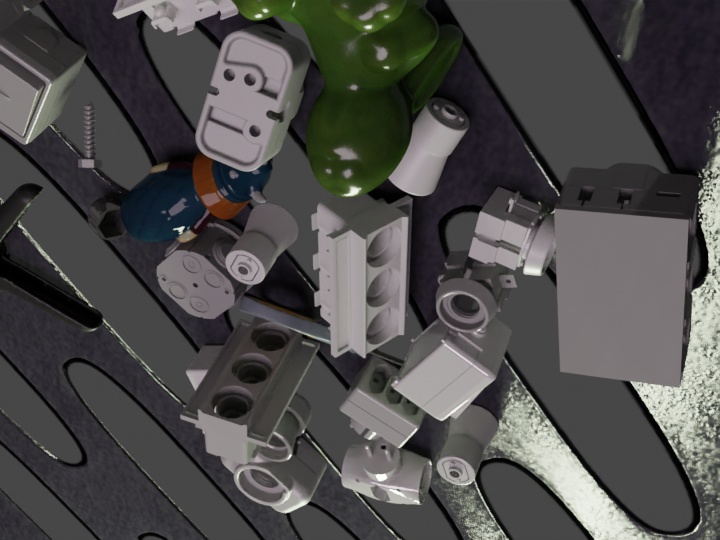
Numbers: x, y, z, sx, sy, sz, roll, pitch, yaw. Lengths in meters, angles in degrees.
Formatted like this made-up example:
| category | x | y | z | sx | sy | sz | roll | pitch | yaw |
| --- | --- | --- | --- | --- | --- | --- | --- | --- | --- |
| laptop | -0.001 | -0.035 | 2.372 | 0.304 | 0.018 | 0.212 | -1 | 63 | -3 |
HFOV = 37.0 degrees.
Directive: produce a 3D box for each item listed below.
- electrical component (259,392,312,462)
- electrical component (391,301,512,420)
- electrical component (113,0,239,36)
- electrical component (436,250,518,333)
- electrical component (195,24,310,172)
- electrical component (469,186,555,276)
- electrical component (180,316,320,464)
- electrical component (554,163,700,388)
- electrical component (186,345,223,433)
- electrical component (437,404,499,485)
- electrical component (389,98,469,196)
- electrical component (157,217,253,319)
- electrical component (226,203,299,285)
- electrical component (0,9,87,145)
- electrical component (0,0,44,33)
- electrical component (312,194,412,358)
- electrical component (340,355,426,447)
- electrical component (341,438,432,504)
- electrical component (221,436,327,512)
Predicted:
| category | x | y | z | sx | sy | sz | roll | pitch | yaw |
| --- | --- | --- | --- | --- | --- | --- | --- | --- | --- |
| electrical component | -0.075 | 0.147 | 1.022 | 0.045 | 0.055 | 0.045 | 13 | 132 | 15 |
| electrical component | 0.082 | 0.071 | 0.879 | 0.061 | 0.061 | 0.096 | 36 | 134 | -8 |
| electrical component | -0.103 | -0.209 | 0.731 | 0.121 | 0.078 | 0.063 | -10 | 144 | 32 |
| electrical component | 0.087 | 0.015 | 0.835 | 0.066 | 0.055 | 0.048 | -3 | 126 | 28 |
| electrical component | -0.076 | -0.126 | 0.780 | 0.054 | 0.059 | 0.095 | 23 | 112 | 5 |
| electrical component | 0.117 | -0.026 | 0.795 | 0.055 | 0.048 | 0.066 | 24 | 134 | 15 |
| electrical component | -0.095 | 0.105 | 0.951 | 0.079 | 0.121 | 0.063 | 16 | 135 | 12 |
| electrical component | 0.191 | 0.004 | 0.772 | 0.089 | 0.061 | 0.150 | 6 | 130 | 21 |
| electrical component | -0.133 | 0.119 | 1.012 | 0.047 | 0.076 | 0.065 | -3 | 126 | 27 |
| electrical component | 0.092 | 0.155 | 0.943 | 0.044 | 0.065 | 0.044 | 13 | 131 | 16 |
| electrical component | 0.050 | -0.091 | 0.775 | 0.044 | 0.044 | 0.065 | 32 | 129 | -2 |
| electrical component | -0.131 | -0.002 | 0.927 | 0.080 | 0.051 | 0.080 | 13 | 132 | 15 |
| electrical component | -0.082 | -0.019 | 0.880 | 0.044 | 0.065 | 0.044 | 13 | 132 | 15 |
| electrical component | -0.273 | -0.149 | 0.865 | 0.062 | 0.061 | 0.096 | 35 | 134 | -6 |
| electrical component | -0.250 | -0.222 | 0.731 | 0.062 | 0.150 | 0.089 | -6 | 124 | 31 |
| electrical component | 0.000 | 0.000 | 0.853 | 0.063 | 0.079 | 0.121 | 37 | 142 | 36 |
| electrical component | 0.016 | 0.127 | 0.968 | 0.066 | 0.047 | 0.076 | 33 | 133 | -3 |
| electrical component | 0.022 | 0.183 | 1.006 | 0.077 | 0.043 | 0.079 | 9 | 149 | 19 |
| electrical component | -0.087 | 0.191 | 1.062 | 0.095 | 0.059 | 0.054 | 44 | 132 | -14 |
